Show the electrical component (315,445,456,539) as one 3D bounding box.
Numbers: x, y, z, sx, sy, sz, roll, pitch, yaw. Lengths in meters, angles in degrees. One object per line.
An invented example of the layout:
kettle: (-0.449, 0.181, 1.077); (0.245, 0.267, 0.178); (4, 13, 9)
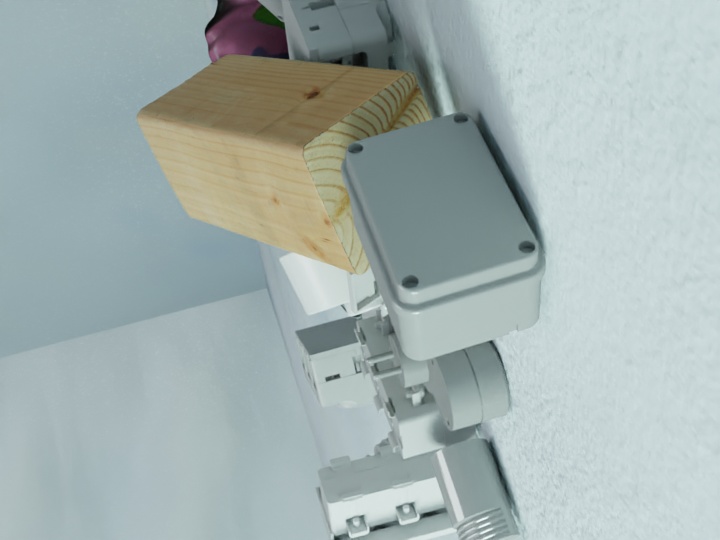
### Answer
electrical component: (0.031, 0.177, 0.852); (0.078, 0.121, 0.063); (-116, 16, -55)

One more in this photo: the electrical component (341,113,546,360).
electrical component: (0.042, -0.020, 0.558); (0.057, 0.078, 0.113); (80, 172, -52)

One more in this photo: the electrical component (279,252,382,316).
electrical component: (0.000, 0.000, 0.809); (0.108, 0.108, 0.060); (165, 84, -83)

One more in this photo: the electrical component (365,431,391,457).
electrical component: (0.041, 0.149, 0.914); (0.040, 0.078, 0.040); (48, 148, 44)

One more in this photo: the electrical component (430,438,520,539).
electrical component: (0.082, 0.163, 0.746); (0.043, 0.043, 0.081); (91, 163, -64)

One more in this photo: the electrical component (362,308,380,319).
electrical component: (0.023, 0.032, 0.930); (0.081, 0.043, 0.043); (84, 169, -48)

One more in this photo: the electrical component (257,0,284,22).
electrical component: (-0.052, -0.207, 0.798); (0.081, 0.043, 0.043); (37, -164, -33)

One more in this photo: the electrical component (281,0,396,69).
electrical component: (-0.011, -0.135, 0.785); (0.150, 0.062, 0.089); (85, 168, -51)

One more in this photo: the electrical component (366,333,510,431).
electrical component: (0.042, 0.057, 0.719); (0.138, 0.074, 0.052); (-117, 14, -58)

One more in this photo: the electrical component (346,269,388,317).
electrical component: (0.034, 0.002, 0.698); (0.064, 0.081, 0.042); (44, 156, 31)

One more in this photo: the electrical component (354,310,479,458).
electrical component: (0.040, 0.082, 0.819); (0.121, 0.063, 0.078); (-114, 12, -50)

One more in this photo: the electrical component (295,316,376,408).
electrical component: (-0.011, 0.093, 1.120); (0.150, 0.089, 0.061); (-147, 43, -79)
